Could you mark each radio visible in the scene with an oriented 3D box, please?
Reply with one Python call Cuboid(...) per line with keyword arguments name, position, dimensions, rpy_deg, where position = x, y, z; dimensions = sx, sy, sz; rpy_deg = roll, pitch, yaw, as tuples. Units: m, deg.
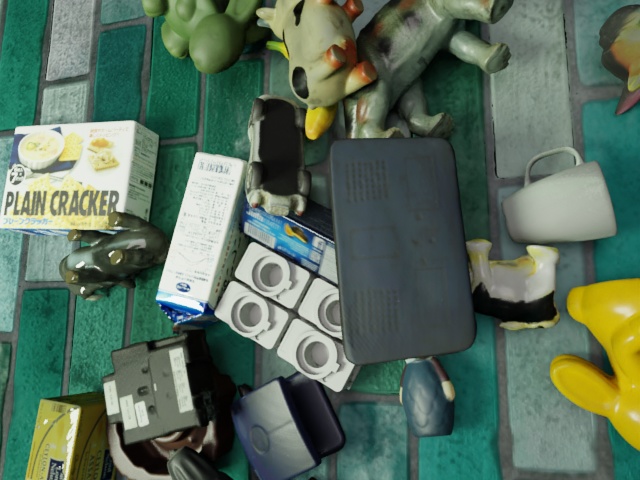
Cuboid(name="radio", position=(0.081, 0.010, 0.558), dimensions=(0.131, 0.073, 0.229), rpy_deg=(-5, 79, 2))

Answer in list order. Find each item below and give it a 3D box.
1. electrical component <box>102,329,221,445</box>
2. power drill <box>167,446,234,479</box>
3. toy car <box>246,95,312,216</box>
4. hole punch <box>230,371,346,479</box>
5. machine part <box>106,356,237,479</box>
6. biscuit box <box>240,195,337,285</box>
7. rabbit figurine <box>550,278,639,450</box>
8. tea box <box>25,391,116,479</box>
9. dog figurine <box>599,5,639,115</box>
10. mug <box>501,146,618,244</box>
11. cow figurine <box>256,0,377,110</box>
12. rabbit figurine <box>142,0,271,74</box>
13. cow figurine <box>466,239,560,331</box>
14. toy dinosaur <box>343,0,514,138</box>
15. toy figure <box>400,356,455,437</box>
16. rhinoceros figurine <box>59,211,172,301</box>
Cuboid(name="electrical component", position=(-0.193, 0.175, 0.640), dimensions=(0.134, 0.058, 0.115), rpy_deg=(-16, 75, 16))
Cuboid(name="power drill", position=(-0.133, 0.379, 0.620), dimensions=(0.232, 0.086, 0.207), rpy_deg=(38, 90, 3))
Cuboid(name="toy car", position=(-0.053, -0.108, 0.669), dimensions=(0.073, 0.056, 0.202), rpy_deg=(8, 51, -16))
Cuboid(name="hole punch", position=(-0.047, 0.223, 0.633), dimensions=(0.116, 0.092, 0.142), rpy_deg=(-32, 76, 13))
Cuboid(name="machine part", position=(-0.191, 0.225, 0.692), dimensions=(0.180, 0.056, 0.179), rpy_deg=(-3, 80, 17))
Cuboid(name="biscuit box", position=(-0.001, -0.002, 0.661), dimensions=(0.203, 0.063, 0.059), rpy_deg=(28, 128, 19))
Cuboid(name="rabbit figurine", position=(0.311, 0.125, 0.523), dimensions=(0.162, 0.121, 0.173), rpy_deg=(-9, 78, 20))
Cuboid(name="tea box", position=(-0.318, 0.290, 0.696), dimensions=(0.068, 0.098, 0.169), rpy_deg=(3, 83, 18))
Cuboid(name="dog figurine", position=(0.416, -0.214, 0.564), dimensions=(0.192, 0.108, 0.219), rpy_deg=(44, 99, 16))
Cuboid(name="mug", position=(0.256, -0.044, 0.592), dimensions=(0.107, 0.080, 0.109), rpy_deg=(-17, 82, 22))
Cuboid(name="cow figurine", position=(-0.011, -0.246, 0.650), dimensions=(0.127, 0.085, 0.195), rpy_deg=(-29, 62, 40))
Cuboid(name="rabbit figurine", position=(-0.147, -0.292, 0.743), dimensions=(0.159, 0.121, 0.170), rpy_deg=(-22, 58, -10))
Cuboid(name="cow figurine", position=(0.180, 0.049, 0.606), dimensions=(0.168, 0.068, 0.098), rpy_deg=(2, 85, 20))
Cuboid(name="toy dinosaur", position=(0.103, -0.226, 0.659), dimensions=(0.405, 0.131, 0.192), rpy_deg=(-46, 54, 12))
Cuboid(name="toy figure", position=(0.115, 0.143, 0.613), dimensions=(0.064, 0.057, 0.154), rpy_deg=(-9, 73, 10))
Cuboid(name="rhinoceros figurine", position=(-0.282, 0.025, 0.724), dimensions=(0.190, 0.112, 0.073), rpy_deg=(-23, 71, 29))
